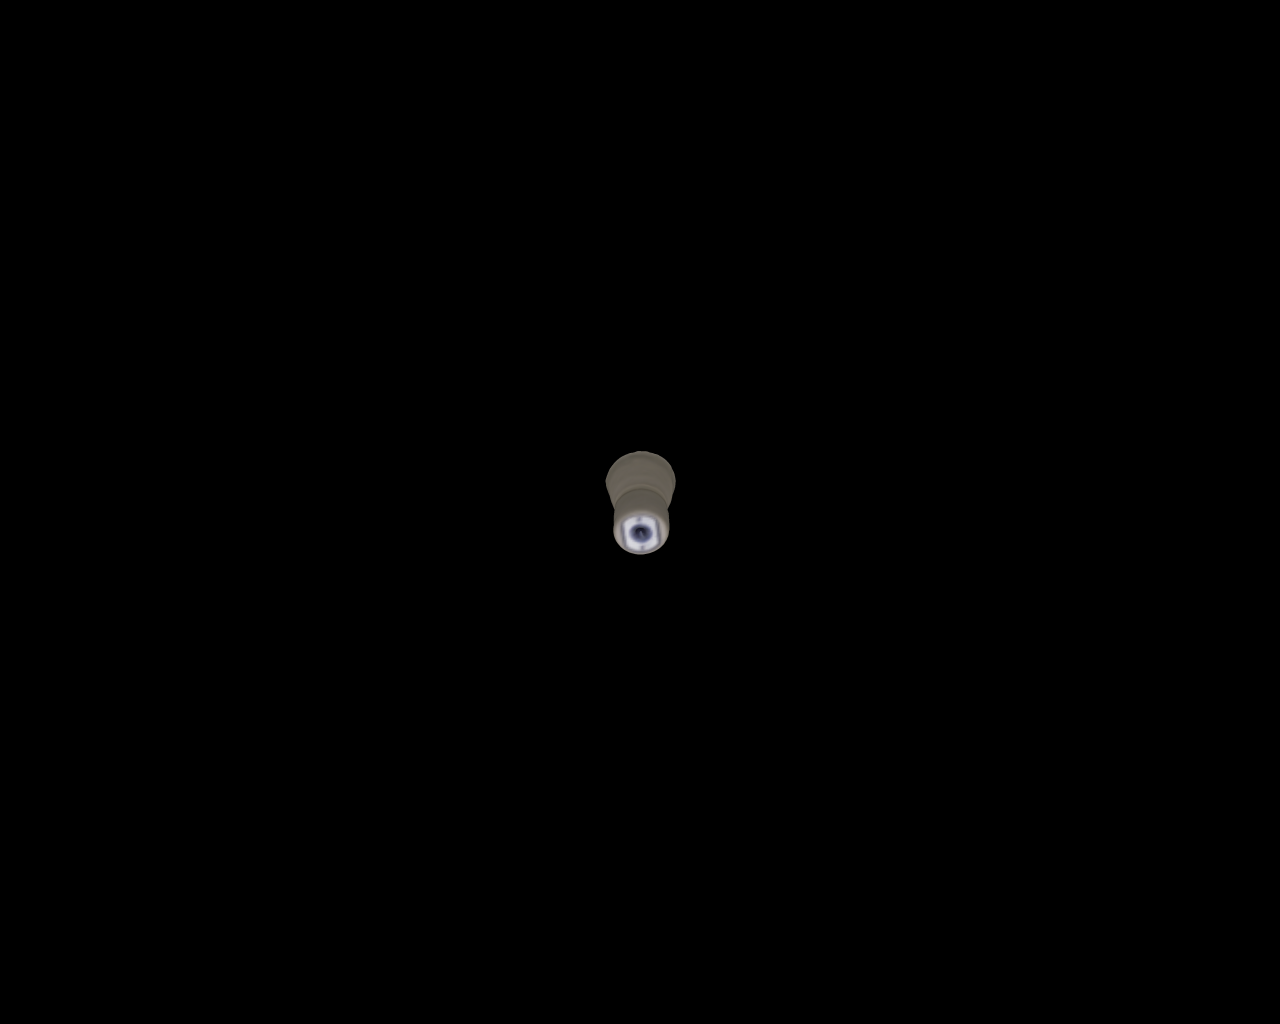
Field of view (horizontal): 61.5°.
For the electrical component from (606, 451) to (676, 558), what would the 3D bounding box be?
[{"bbox_3d":[0.001,-0.003,0.650,0.044,0.044,0.065,0,32,0],"label":"electrical component"}]
